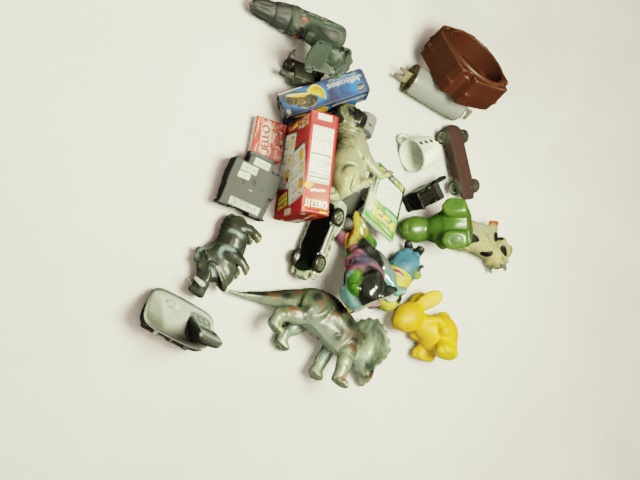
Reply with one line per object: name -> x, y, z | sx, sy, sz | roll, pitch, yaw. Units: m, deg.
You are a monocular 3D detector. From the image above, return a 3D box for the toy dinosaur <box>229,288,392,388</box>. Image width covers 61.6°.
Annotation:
toy dinosaur -> 0.006, 0.185, 1.184 | 0.404, 0.131, 0.192 | 46, 57, -12

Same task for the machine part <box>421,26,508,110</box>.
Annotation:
machine part -> 0.370, -0.435, 1.358 | 0.201, 0.087, 0.201 | -2, 61, -38

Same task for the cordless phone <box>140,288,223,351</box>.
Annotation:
cordless phone -> -0.260, 0.161, 1.011 | 0.146, 0.184, 0.088 | 34, 77, -21

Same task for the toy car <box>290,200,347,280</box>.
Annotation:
toy car -> -0.002, -0.004, 1.207 | 0.056, 0.074, 0.201 | 44, 65, -57

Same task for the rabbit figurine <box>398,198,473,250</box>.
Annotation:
rabbit figurine -> 0.283, -0.036, 1.321 | 0.159, 0.170, 0.121 | 0, 88, -68

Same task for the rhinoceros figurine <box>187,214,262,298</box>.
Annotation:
rhinoceros figurine -> -0.200, 0.036, 1.109 | 0.112, 0.073, 0.190 | 34, 73, -22

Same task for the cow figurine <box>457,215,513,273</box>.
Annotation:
cow figurine -> 0.432, 0.012, 1.416 | 0.195, 0.085, 0.127 | 14, 75, -27

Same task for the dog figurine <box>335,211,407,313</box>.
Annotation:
dog figurine -> 0.086, 0.045, 1.196 | 0.191, 0.108, 0.219 | 1, 59, -57

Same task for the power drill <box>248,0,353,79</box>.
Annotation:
power drill -> -0.030, -0.442, 1.177 | 0.232, 0.207, 0.086 | 5, 127, -33

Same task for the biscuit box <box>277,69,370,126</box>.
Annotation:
biscuit box -> 0.008, -0.319, 1.202 | 0.203, 0.063, 0.059 | -20, 85, -6

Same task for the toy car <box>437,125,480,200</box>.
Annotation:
toy car -> 0.361, -0.202, 1.411 | 0.089, 0.053, 0.202 | -11, 88, -37

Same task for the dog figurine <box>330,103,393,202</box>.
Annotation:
dog figurine -> 0.048, -0.193, 1.174 | 0.172, 0.121, 0.190 | -30, 94, -46

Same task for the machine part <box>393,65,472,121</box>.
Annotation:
machine part -> 0.294, -0.375, 1.375 | 0.243, 0.079, 0.079 | 24, 77, -22

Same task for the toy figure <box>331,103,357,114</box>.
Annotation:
toy figure -> 0.061, -0.320, 1.269 | 0.064, 0.058, 0.154 | 24, 82, -17

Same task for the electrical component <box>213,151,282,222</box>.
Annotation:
electrical component -> -0.149, -0.119, 1.144 | 0.115, 0.058, 0.134 | 26, 84, -25

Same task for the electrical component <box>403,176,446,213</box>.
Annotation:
electrical component -> 0.273, -0.117, 1.352 | 0.119, 0.075, 0.047 | -29, 99, -28

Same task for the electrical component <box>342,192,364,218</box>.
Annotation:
electrical component -> 0.075, -0.087, 1.280 | 0.063, 0.021, 0.094 | -42, 104, -23

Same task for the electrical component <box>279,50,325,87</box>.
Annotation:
electrical component -> -0.039, -0.385, 1.220 | 0.102, 0.045, 0.078 | 20, 45, -20

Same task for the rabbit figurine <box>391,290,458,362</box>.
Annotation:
rabbit figurine -> 0.251, 0.198, 1.296 | 0.173, 0.122, 0.162 | 27, 71, -22

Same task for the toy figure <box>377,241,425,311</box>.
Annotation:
toy figure -> 0.189, 0.090, 1.293 | 0.180, 0.082, 0.089 | -53, 136, -26
